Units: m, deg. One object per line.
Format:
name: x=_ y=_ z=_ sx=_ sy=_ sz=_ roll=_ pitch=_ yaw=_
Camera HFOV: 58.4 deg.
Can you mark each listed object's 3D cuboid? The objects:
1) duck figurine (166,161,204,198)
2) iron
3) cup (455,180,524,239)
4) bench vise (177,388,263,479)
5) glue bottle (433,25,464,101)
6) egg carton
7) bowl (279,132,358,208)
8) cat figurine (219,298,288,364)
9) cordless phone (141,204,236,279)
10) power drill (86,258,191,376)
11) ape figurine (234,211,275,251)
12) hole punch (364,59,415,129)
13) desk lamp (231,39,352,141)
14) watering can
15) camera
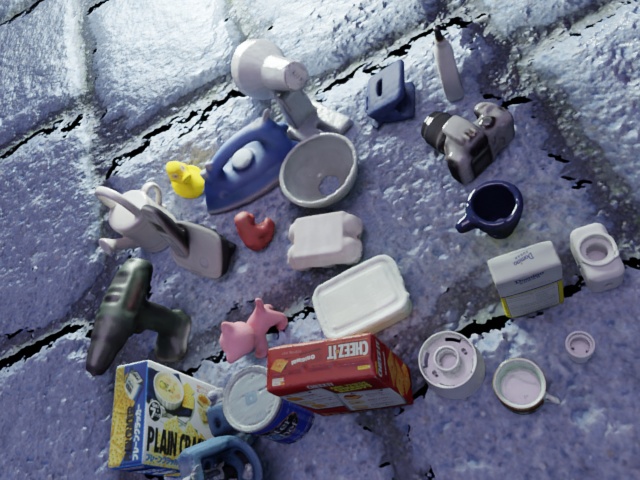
duck figurine: x=-0.315 y=-0.148 z=1.298 sx=0.104 sy=0.086 sz=0.077 roll=34 pitch=82 yaw=33
iron: x=-0.167 y=-0.164 z=1.207 sx=0.258 sy=0.142 sz=0.118 roll=-38 pitch=56 yaw=2
cup: x=0.287 y=-0.033 z=0.966 sx=0.117 sy=0.095 sz=0.091 roll=-33 pitch=56 yaw=6
bench vise: x=-0.171 y=0.339 z=0.904 sx=0.121 sy=0.220 sz=0.207 roll=-39 pitch=56 yaw=2
glue bottle: x=0.241 y=-0.348 z=1.099 sx=0.037 sy=0.174 sz=0.078 roll=-13 pitch=60 yaw=18
egg carton: x=0.010 y=0.004 z=1.085 sx=0.150 sy=0.070 sz=0.107 roll=-9 pitch=62 yaw=20
bowl: x=0.007 y=-0.128 z=1.151 sx=0.167 sy=0.075 sz=0.167 roll=-10 pitch=61 yaw=19
cat figurine: x=-0.131 y=0.164 z=1.037 sx=0.067 sy=0.118 sz=0.128 roll=25 pitch=77 yaw=32
cordless phone: x=-0.267 y=-0.003 z=1.142 sx=0.147 sy=0.186 sz=0.094 roll=14 pitch=71 yaw=29
power drill: x=-0.334 y=0.161 z=1.075 sx=0.075 sy=0.209 sz=0.229 roll=-8 pitch=62 yaw=21
ape figurine: x=-0.139 y=-0.026 z=1.153 sx=0.077 sy=0.092 sz=0.076 roll=11 pitch=70 yaw=28
hole punch: x=0.137 y=-0.299 z=1.170 sx=0.101 sy=0.091 sz=0.108 roll=-7 pitch=62 yaw=21
desk lamp: x=-0.062 y=-0.308 z=1.189 sx=0.202 sy=0.214 sz=0.118 roll=32 pitch=81 yaw=33
watering can: x=-0.402 y=-0.049 z=1.220 sx=0.100 sy=0.195 sz=0.173 roll=-4 pitch=63 yaw=22
camera: x=0.263 y=-0.201 z=1.059 sx=0.143 sy=0.101 sz=0.136 roll=-46 pitch=56 yaw=-3
